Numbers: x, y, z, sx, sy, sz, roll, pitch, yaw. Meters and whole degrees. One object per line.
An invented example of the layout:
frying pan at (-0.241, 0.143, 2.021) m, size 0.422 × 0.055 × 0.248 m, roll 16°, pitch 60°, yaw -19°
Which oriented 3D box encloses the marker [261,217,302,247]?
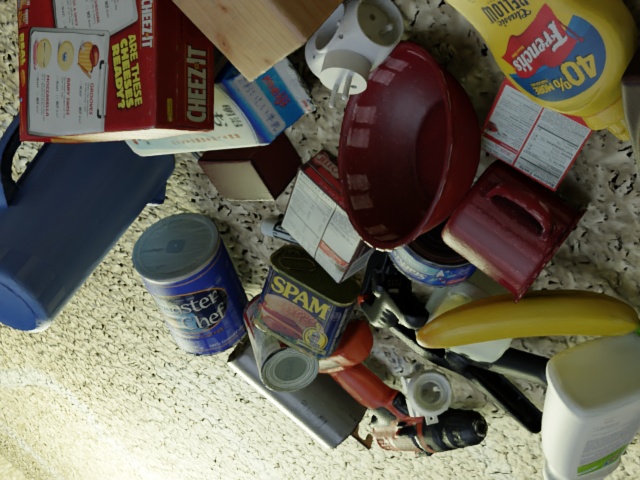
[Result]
marker at (-0.007, 0.001, 1.101) m, size 0.121 × 0.020 × 0.020 m, roll 18°, pitch 145°, yaw 29°

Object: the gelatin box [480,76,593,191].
gelatin box at (0.162, -0.086, 0.791) m, size 0.073 × 0.030 × 0.089 m, roll 30°, pitch 149°, yaw 9°

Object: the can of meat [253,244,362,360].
can of meat at (-0.015, 0.067, 1.132) m, size 0.102 × 0.057 × 0.084 m, roll 30°, pitch 123°, yaw 15°

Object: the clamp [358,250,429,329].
clamp at (0.070, 0.047, 1.005) m, size 0.039 × 0.120 × 0.172 m, roll 7°, pitch 154°, yaw -6°

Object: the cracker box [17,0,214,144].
cracker box at (-0.179, -0.168, 0.917) m, size 0.214 × 0.071 × 0.164 m, roll 2°, pitch 93°, yaw 45°

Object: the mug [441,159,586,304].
mug at (0.151, -0.013, 0.839) m, size 0.081 × 0.093 × 0.117 m, roll 37°, pitch 169°, yaw 10°

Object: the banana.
banana at (0.180, 0.069, 0.892) m, size 0.198 × 0.037 × 0.069 m, roll -1°, pitch 140°, yaw 4°

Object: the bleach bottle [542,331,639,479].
bleach bottle at (0.248, 0.182, 1.004) m, size 0.251 × 0.102 × 0.068 m, roll 88°, pitch 161°, yaw -54°

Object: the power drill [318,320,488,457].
power drill at (0.080, 0.173, 1.207) m, size 0.187 × 0.057 × 0.185 m, roll 47°, pitch 148°, yaw -15°

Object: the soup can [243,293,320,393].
soup can at (-0.044, 0.112, 1.194) m, size 0.102 × 0.068 × 0.068 m, roll -112°, pitch -2°, yaw -51°

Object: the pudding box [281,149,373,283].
pudding box at (0.012, -0.020, 1.017) m, size 0.090 × 0.039 × 0.114 m, roll 46°, pitch 150°, yaw 14°

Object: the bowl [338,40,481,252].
bowl at (0.076, -0.071, 0.827) m, size 0.055 × 0.162 × 0.162 m, roll 3°, pitch 164°, yaw -29°

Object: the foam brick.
foam brick at (-0.067, -0.073, 1.028) m, size 0.078 × 0.051 × 0.053 m, roll 3°, pitch 136°, yaw 44°

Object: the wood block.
wood block at (-0.078, -0.231, 0.783) m, size 0.206 × 0.090 × 0.090 m, roll 46°, pitch 149°, yaw -14°

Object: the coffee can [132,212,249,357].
coffee can at (-0.144, 0.052, 1.232) m, size 0.103 × 0.102 × 0.140 m, roll 17°, pitch 145°, yaw 31°

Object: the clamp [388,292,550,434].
clamp at (0.149, 0.111, 1.064) m, size 0.210 × 0.036 × 0.164 m, roll 33°, pitch 158°, yaw 12°

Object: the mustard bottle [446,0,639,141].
mustard bottle at (0.151, -0.140, 0.699) m, size 0.191 × 0.058 × 0.096 m, roll 47°, pitch 145°, yaw -17°

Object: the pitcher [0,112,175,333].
pitcher at (-0.270, -0.034, 1.104) m, size 0.149 × 0.242 × 0.145 m, roll 26°, pitch 147°, yaw 5°

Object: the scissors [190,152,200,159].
scissors at (-0.185, -0.157, 1.072) m, size 0.202 × 0.016 × 0.096 m, roll 37°, pitch 150°, yaw 0°

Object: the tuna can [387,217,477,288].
tuna can at (0.101, -0.004, 0.913) m, size 0.086 × 0.086 × 0.034 m, roll 32°, pitch 148°, yaw 10°
